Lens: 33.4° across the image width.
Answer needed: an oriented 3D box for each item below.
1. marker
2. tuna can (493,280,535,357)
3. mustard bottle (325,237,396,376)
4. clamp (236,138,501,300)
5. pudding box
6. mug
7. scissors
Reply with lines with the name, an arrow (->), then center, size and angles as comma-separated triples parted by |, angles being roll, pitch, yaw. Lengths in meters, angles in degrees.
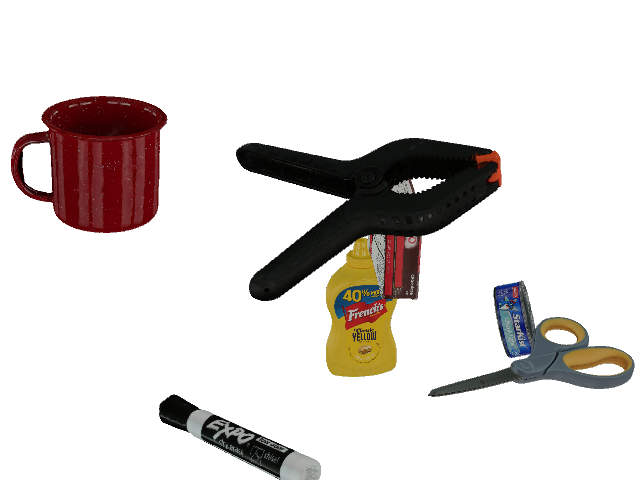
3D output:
marker -> -0.051, 0.117, 0.627 | 0.121, 0.020, 0.020 | 17, 10, 38
tuna can -> 0.225, 0.091, 1.228 | 0.034, 0.086, 0.086 | -12, -3, 15
mustard bottle -> 0.056, 0.088, 1.443 | 0.096, 0.192, 0.058 | -3, 21, -7
clamp -> 0.035, -0.027, 0.813 | 0.210, 0.164, 0.036 | -7, -44, 7
pudding box -> 0.070, -0.010, 1.015 | 0.039, 0.090, 0.113 | -2, 29, -6
mug -> -0.177, -0.057, 0.818 | 0.117, 0.081, 0.093 | -5, 28, -19
scissors -> 0.165, 0.096, 0.885 | 0.201, 0.016, 0.096 | 1, 31, -19
